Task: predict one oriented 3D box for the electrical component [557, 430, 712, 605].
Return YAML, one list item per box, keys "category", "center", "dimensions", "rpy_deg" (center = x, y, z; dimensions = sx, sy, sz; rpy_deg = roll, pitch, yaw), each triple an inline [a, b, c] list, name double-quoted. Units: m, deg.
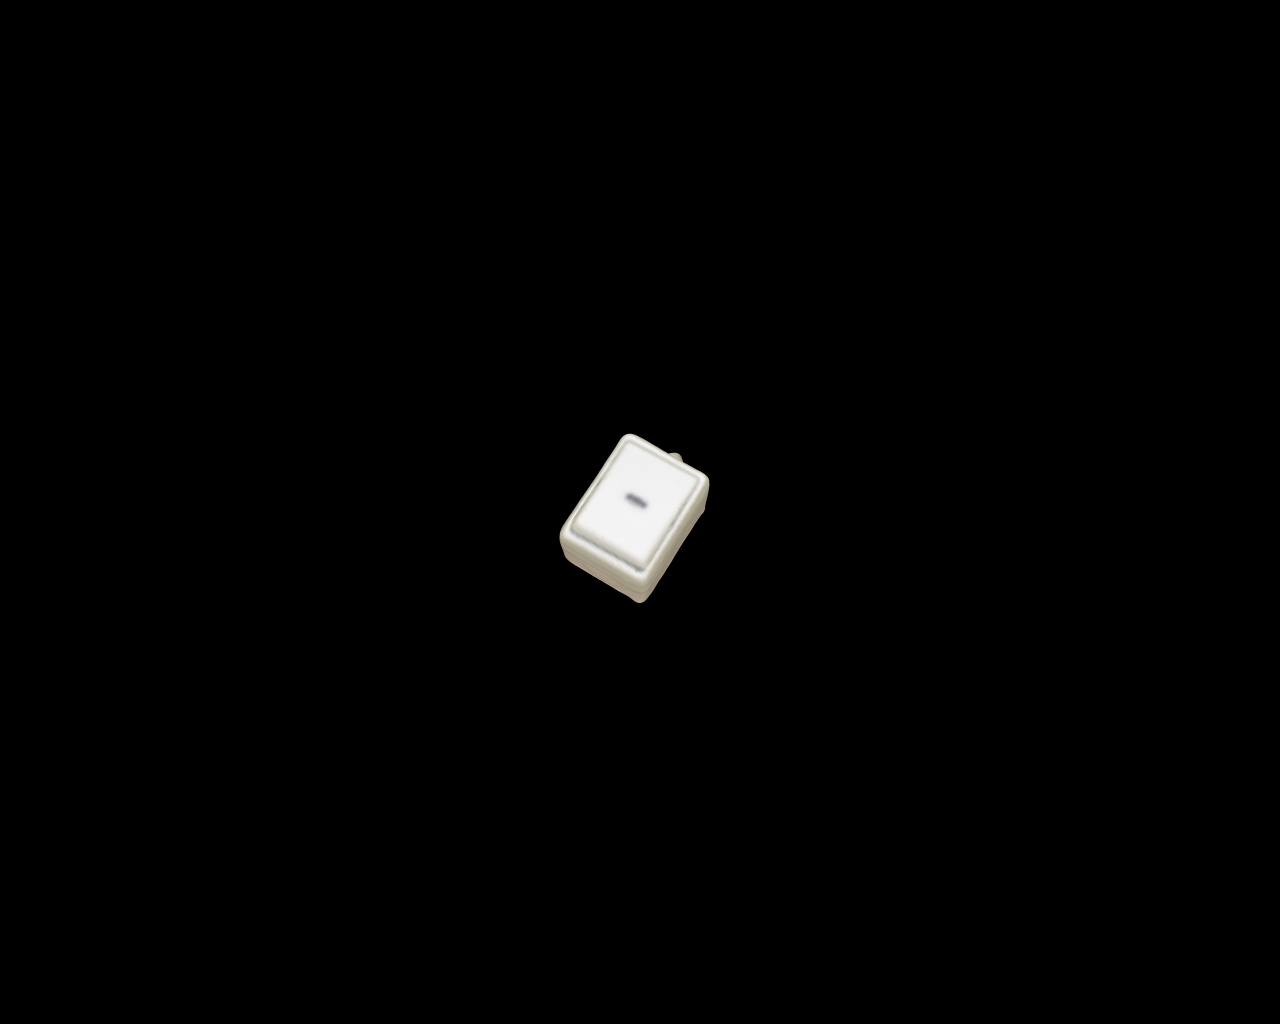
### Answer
- category: "electrical component"
  center: [0.001, -0.003, 0.650]
  dimensions: [0.062, 0.096, 0.061]
  rpy_deg: [30, -15, 9]
